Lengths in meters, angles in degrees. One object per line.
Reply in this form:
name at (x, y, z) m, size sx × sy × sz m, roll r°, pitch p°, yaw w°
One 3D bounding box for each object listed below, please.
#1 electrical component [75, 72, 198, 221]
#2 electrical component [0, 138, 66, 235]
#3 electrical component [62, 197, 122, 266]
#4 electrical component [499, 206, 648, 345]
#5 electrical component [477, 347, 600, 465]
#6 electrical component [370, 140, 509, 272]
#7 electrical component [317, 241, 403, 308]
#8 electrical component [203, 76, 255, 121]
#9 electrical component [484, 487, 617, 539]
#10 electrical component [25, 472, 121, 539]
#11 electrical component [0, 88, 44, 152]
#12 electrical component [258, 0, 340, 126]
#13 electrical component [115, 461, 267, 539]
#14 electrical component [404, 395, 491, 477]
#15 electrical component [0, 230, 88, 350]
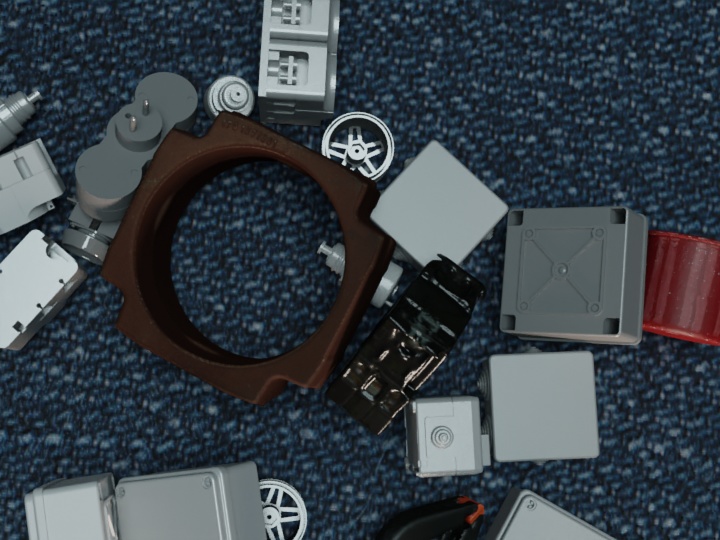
electrical component at (-0.180, -0.110, 0.875) m, size 0.052 × 0.073 × 0.138 m, roll 29°, pitch 61°, yaw 2°
electrical component at (-0.294, -0.064, 0.888) m, size 0.089 × 0.050 × 0.055 m, roll -26°, pitch 105°, yaw -6°
electrical component at (-0.219, -0.037, 0.901) m, size 0.066 × 0.048 × 0.055 m, roll 24°, pitch 75°, yaw -1°
electrical component at (0.178, 0.004, 0.895) m, size 0.109 × 0.056 × 0.108 m, roll 0°, pitch 81°, yaw 33°
electrical component at (0.150, 0.115, 0.909) m, size 0.100 × 0.048 × 0.099 m, roll -2°, pitch 84°, yaw -4°
electrical component at (0.063, -0.047, 0.921) m, size 0.100 × 0.048 × 0.099 m, roll 43°, pitch 82°, yaw 1°
electrical component at (0.000, 0.000, 0.915) m, size 0.078 × 0.040 × 0.040 m, roll 31°, pitch 82°, yaw 0°
electrical component at (-0.109, -0.144, 0.908) m, size 0.040 × 0.078 × 0.040 m, roll -1°, pitch 93°, yaw -15°
electrical component at (0.152, 0.252, 0.889) m, size 0.109 × 0.056 × 0.108 m, roll 30°, pitch 82°, yaw 0°
electrical component at (-0.218, 0.218, 0.840) m, size 0.056 × 0.108 × 0.108 m, roll -8°, pitch 84°, yaw -8°
electrical component at (-0.303, -0.126, 0.907) m, size 0.078 × 0.040 × 0.040 m, roll -38°, pitch 87°, yaw -8°
electrical component at (-0.050, -0.205, 0.910) m, size 0.062 × 0.089 × 0.150 m, roll 3°, pitch 83°, yaw -4°
electrical component at (-0.131, 0.211, 0.850) m, size 0.109 × 0.056 × 0.108 m, roll -12°, pitch 83°, yaw 30°
electrical component at (0.071, 0.134, 0.876) m, size 0.061 × 0.096 × 0.061 m, roll -2°, pitch 84°, yaw -5°
electrical component at (-0.274, 0.018, 0.885) m, size 0.050 × 0.055 × 0.089 m, roll 41°, pitch 82°, yaw 1°
